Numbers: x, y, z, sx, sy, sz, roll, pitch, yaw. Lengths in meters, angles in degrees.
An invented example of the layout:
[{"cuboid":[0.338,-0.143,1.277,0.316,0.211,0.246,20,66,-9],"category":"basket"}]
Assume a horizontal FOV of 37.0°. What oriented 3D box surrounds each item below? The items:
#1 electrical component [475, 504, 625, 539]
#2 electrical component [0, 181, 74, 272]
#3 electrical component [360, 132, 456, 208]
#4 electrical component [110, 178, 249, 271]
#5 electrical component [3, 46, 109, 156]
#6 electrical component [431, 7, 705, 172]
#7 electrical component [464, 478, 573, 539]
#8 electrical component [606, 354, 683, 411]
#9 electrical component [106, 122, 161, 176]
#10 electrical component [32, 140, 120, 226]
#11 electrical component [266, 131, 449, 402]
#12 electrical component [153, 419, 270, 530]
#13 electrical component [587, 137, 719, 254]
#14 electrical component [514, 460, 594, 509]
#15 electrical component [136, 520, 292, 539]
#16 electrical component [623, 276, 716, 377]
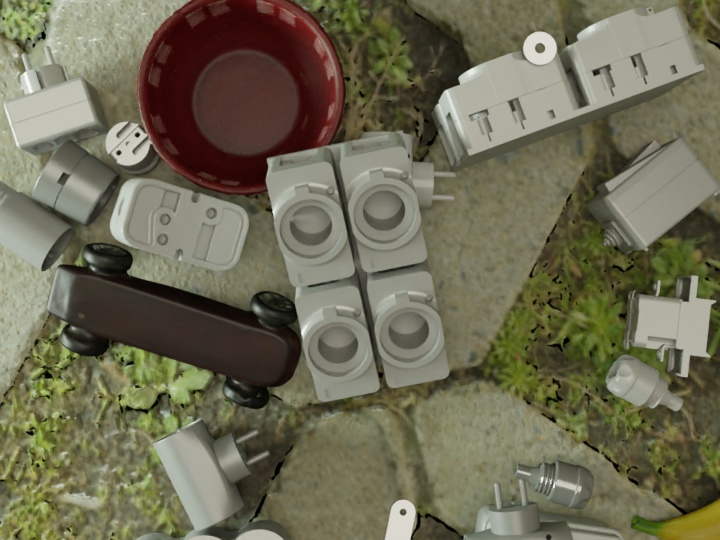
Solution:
[{"cuboid":[0.147,0.234,0.854,0.113,0.057,0.078,9,88,-2],"category":"electrical component"},{"cuboid":[-0.274,-0.039,0.854,0.081,0.043,0.043,34,88,0],"category":"electrical component"},{"cuboid":[0.038,-0.069,0.865,0.079,0.043,0.077,3,89,-2],"category":"electrical component"},{"cuboid":[-0.143,-0.036,0.842,0.095,0.059,0.053,17,89,-24],"category":"electrical component"},{"cuboid":[-0.247,-0.139,0.856,0.066,0.047,0.076,-18,89,-2],"category":"electrical component"},{"cuboid":[0.155,-0.142,0.840,0.186,0.105,0.060,-20,89,-2],"category":"electrical component"},{"cuboid":[0.117,0.196,0.802,0.077,0.043,0.079,-8,89,-2],"category":"electrical component"},{"cuboid":[0.233,0.095,0.872,0.061,0.035,0.035,28,88,-3],"category":"electrical component"},{"cuboid":[-0.181,-0.098,0.857,0.040,0.046,0.040,0,89,-2],"category":"electrical component"},{"cuboid":[-0.224,-0.067,0.852,0.047,0.055,0.055,32,88,-5],"category":"electrical component"},{"cuboid":[0.000,0.000,0.819,0.105,0.060,0.186,-11,109,3],"category":"electrical component"},{"cuboid":[-0.112,0.154,0.854,0.079,0.044,0.077,-26,89,-2],"category":"electrical component"},{"cuboid":[0.227,-0.057,0.862,0.096,0.062,0.061,-38,90,-2],"category":"electrical component"},{"cuboid":[0.155,0.170,0.868,0.061,0.035,0.035,15,88,1],"category":"electrical component"},{"cuboid":[-0.121,0.232,0.837,0.138,0.074,0.052,-6,89,-2],"category":"electrical component"},{"cuboid":[0.248,0.044,0.871,0.064,0.042,0.081,6,88,2],"category":"electrical component"}]
